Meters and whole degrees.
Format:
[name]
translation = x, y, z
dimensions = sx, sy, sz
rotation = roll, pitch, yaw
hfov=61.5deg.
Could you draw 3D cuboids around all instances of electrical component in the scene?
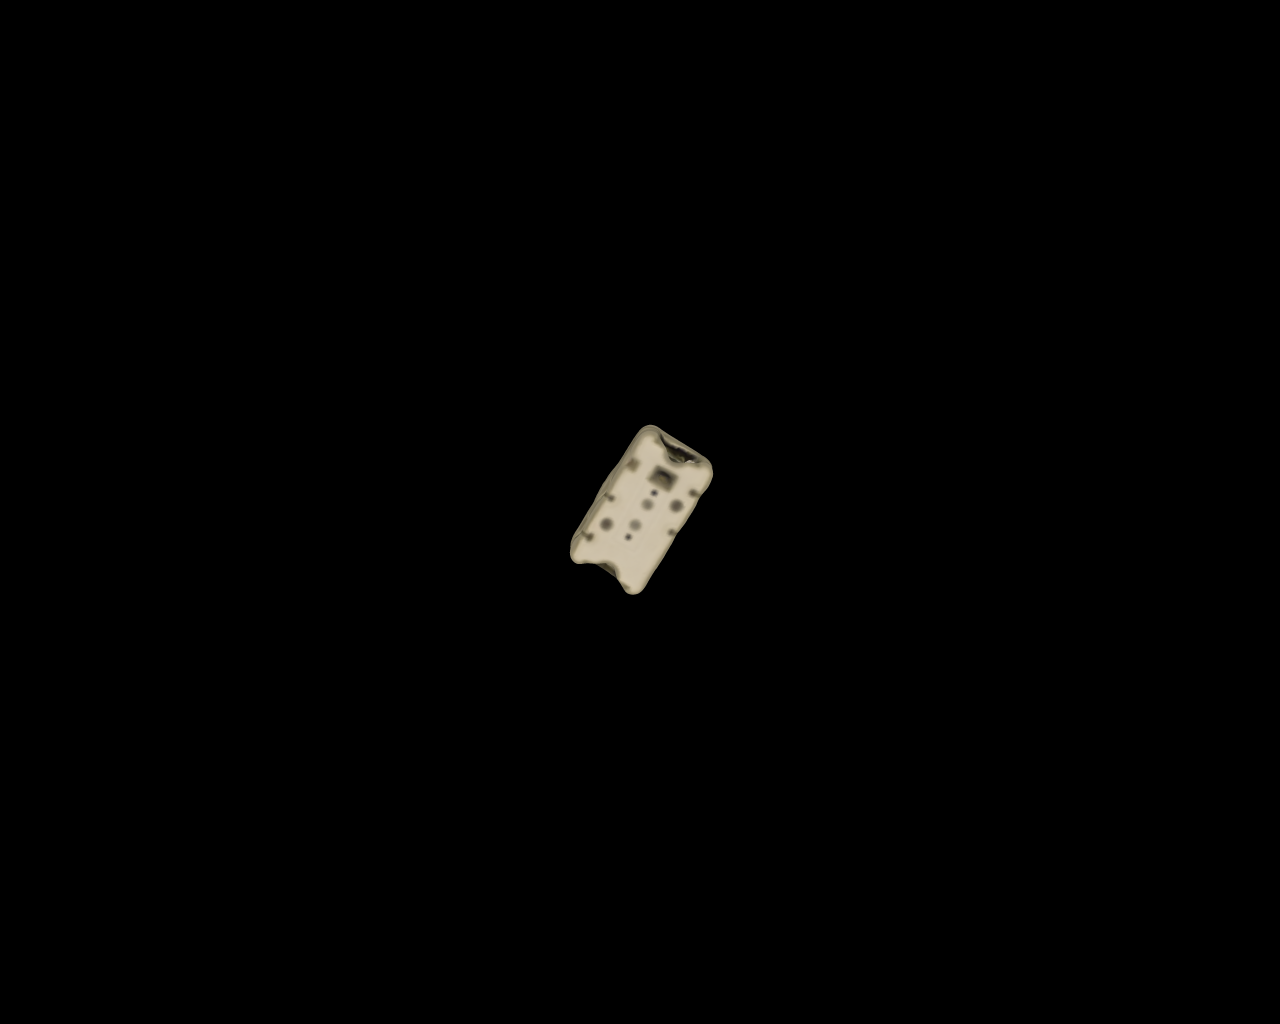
[electrical component]
translation = 0.001, -0.003, 0.650
dimensions = 0.050, 0.089, 0.056
rotation = 31, 8, -5
